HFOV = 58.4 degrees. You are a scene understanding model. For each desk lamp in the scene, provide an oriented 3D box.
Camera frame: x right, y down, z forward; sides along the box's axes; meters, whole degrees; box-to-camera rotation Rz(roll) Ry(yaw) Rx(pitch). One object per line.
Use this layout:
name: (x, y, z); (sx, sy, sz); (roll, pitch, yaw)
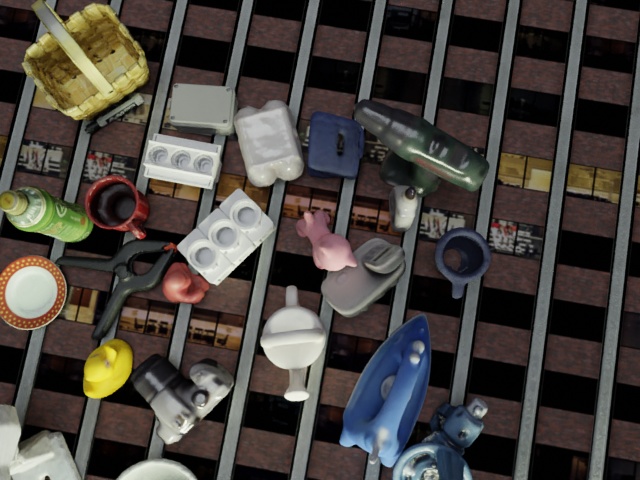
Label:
desk lamp: (-0.480, 0.355, 0.886); (0.118, 0.213, 0.203); (-28, 83, -2)

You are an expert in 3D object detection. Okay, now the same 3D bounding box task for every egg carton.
egg carton: (-0.089, -0.173, 1.021); (0.107, 0.069, 0.150); (-16, 83, -1)

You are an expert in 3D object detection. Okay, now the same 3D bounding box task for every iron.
iron: (0.125, 0.237, 0.928); (0.118, 0.141, 0.258); (23, 84, 4)

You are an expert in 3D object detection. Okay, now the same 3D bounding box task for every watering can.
watering can: (-0.039, 0.163, 0.914); (0.101, 0.194, 0.173); (-26, 83, -2)

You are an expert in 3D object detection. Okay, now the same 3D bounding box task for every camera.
camera: (-0.239, 0.246, 0.953); (0.137, 0.101, 0.143); (45, 85, 6)

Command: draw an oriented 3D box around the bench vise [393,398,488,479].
bench vise: (0.184, 0.335, 0.875); (0.121, 0.220, 0.207); (17, 83, 3)

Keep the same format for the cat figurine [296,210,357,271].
cat figurine: (0.009, 0.003, 0.972); (0.067, 0.118, 0.128); (-32, 83, -3)

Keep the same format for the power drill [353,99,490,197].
power drill: (0.155, -0.140, 0.943); (0.229, 0.208, 0.076); (25, 84, 4)

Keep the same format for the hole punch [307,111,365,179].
hole punch: (0.028, -0.167, 1.008); (0.101, 0.091, 0.109); (4, 83, 2)

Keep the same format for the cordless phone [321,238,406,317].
cordless phone: (0.074, 0.058, 0.930); (0.147, 0.185, 0.094); (-44, 84, -4)

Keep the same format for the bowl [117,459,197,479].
bowl: (-0.261, 0.438, 0.941); (0.167, 0.075, 0.167); (0, 83, 1)

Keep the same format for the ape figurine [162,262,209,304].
ape figurine: (-0.238, 0.074, 0.980); (0.076, 0.092, 0.078); (-18, 82, -1)

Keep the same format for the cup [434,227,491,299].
cup: (0.233, 0.043, 0.975); (0.091, 0.095, 0.118); (8, 83, 2)

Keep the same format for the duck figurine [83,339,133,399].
duck figurine: (-0.369, 0.219, 0.966); (0.077, 0.086, 0.104); (28, 84, 5)

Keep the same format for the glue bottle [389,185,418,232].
glue bottle: (0.141, -0.062, 0.951); (0.037, 0.173, 0.078); (-2, 82, 1)
